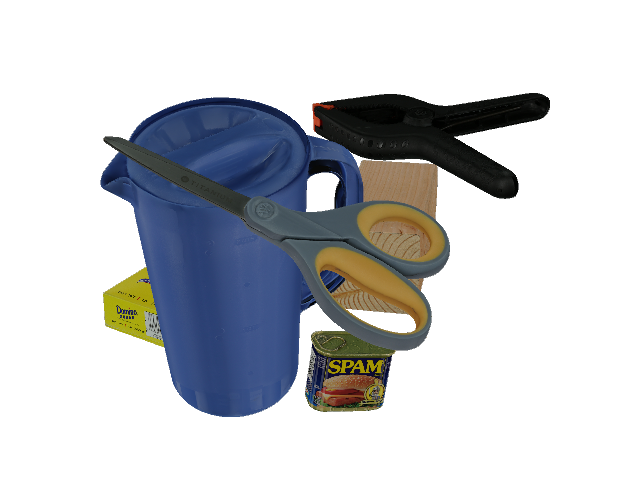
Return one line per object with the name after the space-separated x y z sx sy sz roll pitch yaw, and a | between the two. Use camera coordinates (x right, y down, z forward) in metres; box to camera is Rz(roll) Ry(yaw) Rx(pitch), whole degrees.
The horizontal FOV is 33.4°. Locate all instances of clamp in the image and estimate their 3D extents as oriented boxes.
0.097 -0.101 0.947 0.210 0.036 0.164 13 36 23 | clamp

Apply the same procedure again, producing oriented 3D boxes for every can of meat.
0.034 0.161 1.308 0.102 0.084 0.057 2 24 -15 | can of meat

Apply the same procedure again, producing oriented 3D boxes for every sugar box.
-0.131 0.046 1.099 0.093 0.048 0.176 16 32 25 | sugar box

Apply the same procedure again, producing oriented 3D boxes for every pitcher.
-0.062 0.021 0.828 0.149 0.243 0.144 25 47 26 | pitcher

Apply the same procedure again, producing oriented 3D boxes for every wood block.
0.072 -0.009 1.149 0.091 0.090 0.206 5 25 9 | wood block

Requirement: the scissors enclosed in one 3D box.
-0.013 -0.019 0.580 0.096 0.202 0.016 -41 -16 -33 | scissors
